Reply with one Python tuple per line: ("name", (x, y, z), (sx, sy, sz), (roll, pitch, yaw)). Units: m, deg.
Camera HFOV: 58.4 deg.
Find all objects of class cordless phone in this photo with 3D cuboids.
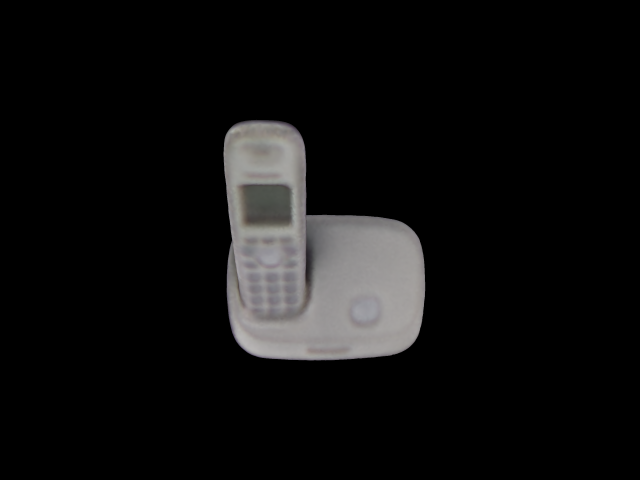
("cordless phone", (0.004, 0.001, 0.400), (0.147, 0.185, 0.094), (-2, 47, -2))
